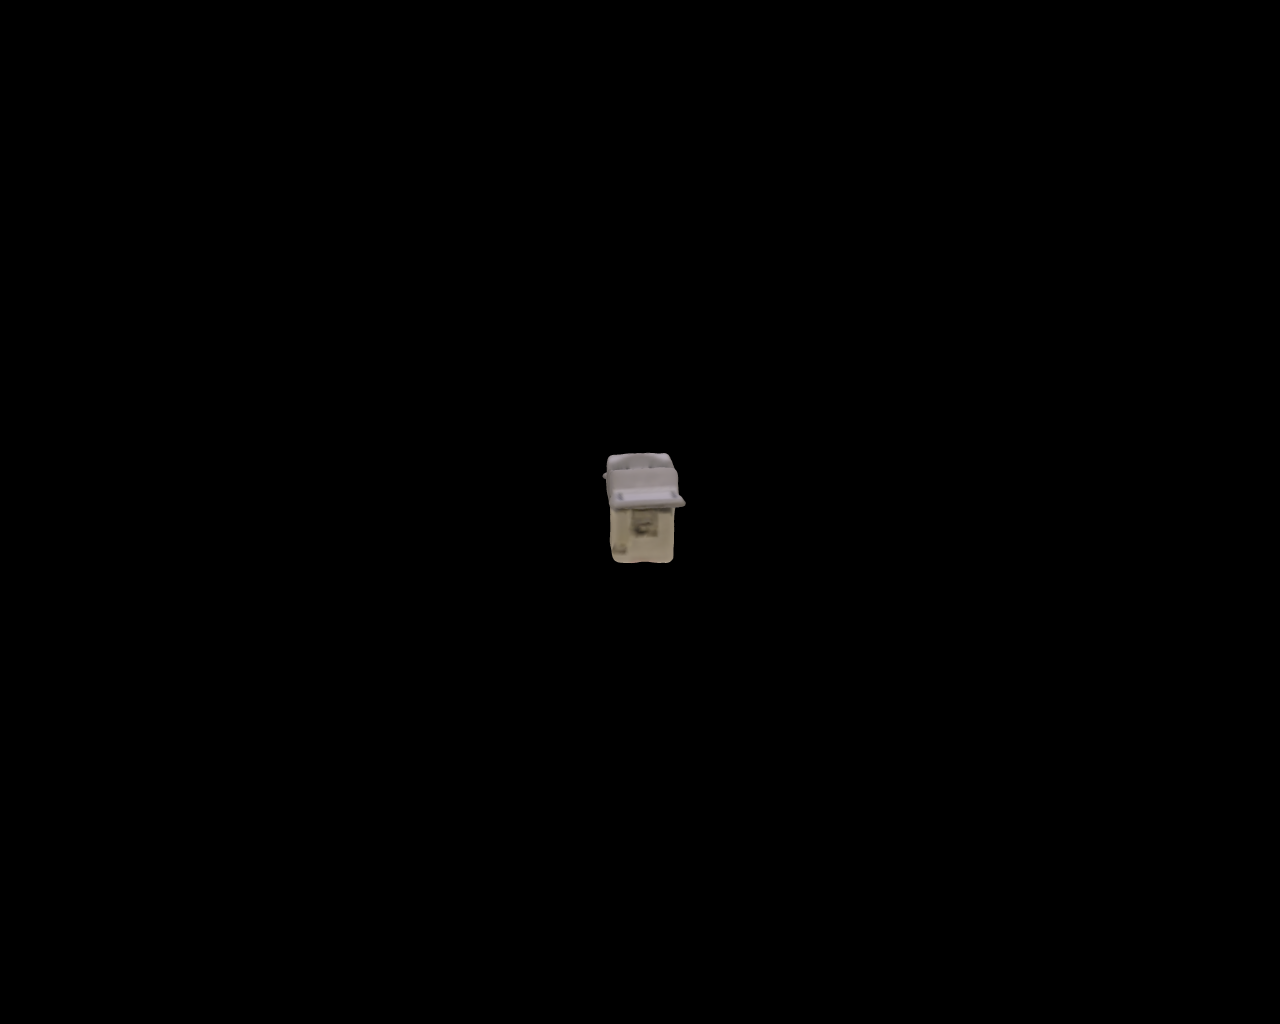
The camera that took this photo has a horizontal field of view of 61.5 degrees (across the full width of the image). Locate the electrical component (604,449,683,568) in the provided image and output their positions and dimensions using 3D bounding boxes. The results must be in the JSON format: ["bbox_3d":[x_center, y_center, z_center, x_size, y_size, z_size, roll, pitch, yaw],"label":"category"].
[{"bbox_3d":[0.001,-0.003,0.650,0.042,0.063,0.081,-1,16,-3],"label":"electrical component"}]
